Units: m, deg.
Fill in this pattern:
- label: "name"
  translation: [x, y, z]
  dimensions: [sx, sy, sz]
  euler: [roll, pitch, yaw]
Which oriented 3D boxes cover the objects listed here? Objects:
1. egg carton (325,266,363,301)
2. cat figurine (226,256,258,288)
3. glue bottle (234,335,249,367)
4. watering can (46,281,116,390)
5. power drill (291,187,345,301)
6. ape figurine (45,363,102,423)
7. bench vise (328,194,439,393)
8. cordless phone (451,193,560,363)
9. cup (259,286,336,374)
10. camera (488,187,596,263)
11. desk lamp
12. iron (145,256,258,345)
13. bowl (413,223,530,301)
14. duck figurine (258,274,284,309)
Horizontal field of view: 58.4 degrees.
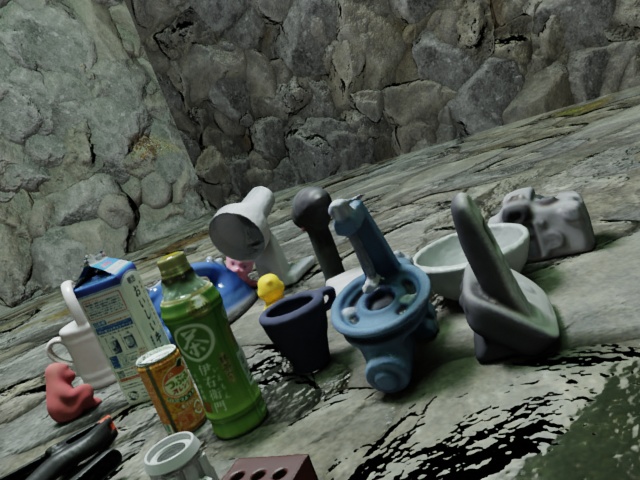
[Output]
- label: "egg carton"
  translation: [0.069, 0.085, 0.861]
  dimensions: [0.107, 0.069, 0.150]
  euler: [-22, 12, -9]
- label: "cat figurine"
  translation: [-0.194, 0.064, 1.290]
  dimensions: [0.127, 0.118, 0.067]
  euler: [-15, 13, 26]
- label: "glue bottle"
  translation: [-0.165, 0.127, 0.814]
  dimensions: [0.078, 0.173, 0.037]
  euler: [-24, 12, -15]
- label: "watering can"
  translation: [-0.408, 0.158, 1.038]
  dimensions: [0.173, 0.194, 0.100]
  euler: [-28, 14, -33]
- label: "power drill"
  translation: [0.009, 0.004, 0.990]
  dimensions: [0.076, 0.208, 0.229]
  euler: [-23, 12, -9]
- label: "ape figurine"
  translation: [-0.408, 0.239, 0.921]
  dimensions: [0.076, 0.092, 0.077]
  euler: [-29, 14, -35]
- label: "bench vise"
  translation: [0.063, 0.043, 0.683]
  dimensions: [0.121, 0.220, 0.207]
  euler: [-19, 12, 6]
- label: "cordless phone"
  translation: [0.192, 0.025, 0.632]
  dimensions: [0.094, 0.185, 0.148]
  euler: [-17, 12, 17]
- label: "cup"
  translation: [-0.014, 0.122, 0.770]
  dimensions: [0.118, 0.095, 0.091]
  euler: [-28, 14, -33]
- label: "camera"
  translation: [0.337, -0.037, 0.879]
  dimensions: [0.142, 0.101, 0.137]
  euler: [-14, 14, 31]
- label: "desk lamp"
  translation: [-0.123, 0.001, 1.218]
  dimensions: [0.117, 0.214, 0.204]
  euler: [-15, 13, 26]
- label: "iron"
  translation: [-0.236, 0.105, 1.117]
  dimensions: [0.118, 0.141, 0.259]
  euler: [-10, 16, 42]
- label: "bowl"
  translation: [0.216, 0.040, 0.801]
  dimensions: [0.167, 0.075, 0.167]
  euler: [-20, 12, 5]
- label: "duck figurine"
  translation: [-0.078, 0.102, 0.996]
  dimensions: [0.077, 0.086, 0.104]
  euler: [-23, 12, -12]
